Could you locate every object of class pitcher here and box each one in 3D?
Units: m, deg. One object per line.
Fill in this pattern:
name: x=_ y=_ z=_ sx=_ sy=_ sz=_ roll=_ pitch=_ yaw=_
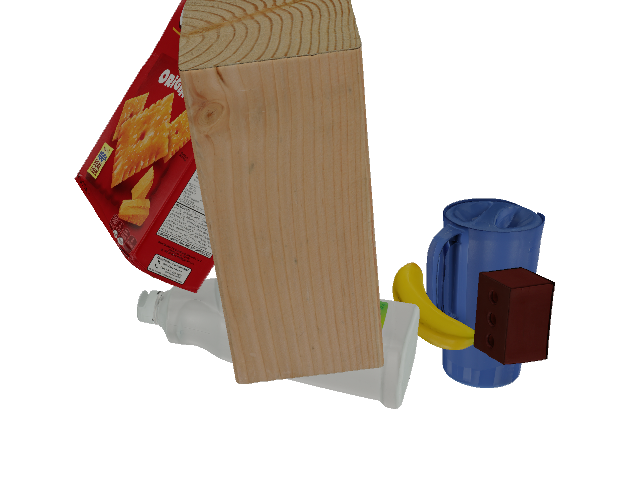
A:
pitcher: x=0.217 y=0.074 z=1.438 sx=0.149 sy=0.243 sz=0.145 roll=4 pitch=21 yaw=7

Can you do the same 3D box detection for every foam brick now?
foam brick: x=0.180 y=0.070 z=0.998 sx=0.051 sy=0.078 sz=0.053 roll=-7 pitch=18 yaw=-26

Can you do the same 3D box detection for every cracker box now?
cracker box: x=-0.094 y=-0.093 z=0.821 sx=0.072 sy=0.214 sz=0.164 roll=25 pitch=13 yaw=-35

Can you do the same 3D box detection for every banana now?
banana: x=0.121 y=0.076 z=1.204 sx=0.069 sy=0.037 sz=0.198 roll=4 pitch=23 yaw=-26

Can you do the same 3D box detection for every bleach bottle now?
bleach bottle: x=-0.043 y=0.081 z=0.946 sx=0.251 sy=0.068 sz=0.102 roll=8 pitch=28 yaw=11

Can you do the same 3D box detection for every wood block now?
wood block: x=-0.018 y=-0.028 z=0.602 sx=0.091 sy=0.206 sz=0.090 roll=-7 pitch=35 yaw=0
